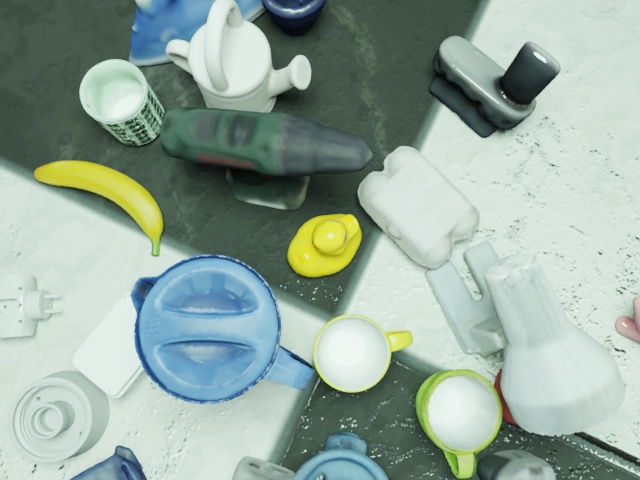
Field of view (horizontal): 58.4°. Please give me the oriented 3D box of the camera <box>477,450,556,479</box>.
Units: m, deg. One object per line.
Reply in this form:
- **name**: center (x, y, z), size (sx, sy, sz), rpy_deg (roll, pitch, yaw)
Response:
- **camera**: center (0.209, 0.333, 0.670), size (0.137, 0.101, 0.143), rpy_deg (-5, 82, -2)

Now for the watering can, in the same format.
- **watering can**: center (-0.100, -0.217, 0.695), size (0.173, 0.194, 0.101), rpy_deg (-8, 82, -2)

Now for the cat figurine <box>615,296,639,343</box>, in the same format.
- **cat figurine**: center (0.425, 0.112, 0.697), size (0.067, 0.118, 0.128), rpy_deg (-34, 84, -5)

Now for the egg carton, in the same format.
- **egg carton**: center (0.125, -0.042, 0.737), size (0.150, 0.069, 0.107), rpy_deg (45, 83, 5)

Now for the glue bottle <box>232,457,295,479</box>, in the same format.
- **glue bottle**: center (-0.066, 0.284, 0.634), size (0.078, 0.173, 0.037), rpy_deg (20, 82, 2)

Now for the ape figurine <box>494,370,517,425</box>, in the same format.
- **ape figurine**: center (0.251, 0.190, 0.695), size (0.076, 0.092, 0.078), rpy_deg (-43, 85, -6)

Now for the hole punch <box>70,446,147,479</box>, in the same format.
- **hole punch**: center (-0.252, 0.313, 0.668), size (0.101, 0.091, 0.108), rpy_deg (-29, 83, -5)

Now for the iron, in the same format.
- **iron**: center (-0.160, -0.333, 0.737), size (0.258, 0.141, 0.118), rpy_deg (-41, 84, -6)

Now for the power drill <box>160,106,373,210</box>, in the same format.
- **power drill**: center (-0.060, -0.095, 0.671), size (0.229, 0.208, 0.076), rpy_deg (10, 82, 0)

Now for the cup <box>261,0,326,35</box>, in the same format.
- **cup**: center (-0.024, -0.325, 0.762), size (0.118, 0.095, 0.091), rpy_deg (-35, 84, -6)

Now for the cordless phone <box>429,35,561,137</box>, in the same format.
- **cordless phone**: center (0.217, -0.216, 0.706), size (0.147, 0.185, 0.094), rpy_deg (39, 83, 5)

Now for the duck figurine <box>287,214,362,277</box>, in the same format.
- **duck figurine**: center (0.007, 0.003, 0.720), size (0.104, 0.086, 0.077), rpy_deg (-33, 84, -5)

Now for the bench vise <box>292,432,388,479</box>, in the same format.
- **bench vise**: center (0.027, 0.327, 0.607), size (0.121, 0.219, 0.207), rpy_deg (-6, 82, -2)

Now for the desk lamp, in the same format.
- **desk lamp**: center (0.220, 0.098, 0.647), size (0.118, 0.213, 0.203), rpy_deg (-27, 83, -4)
